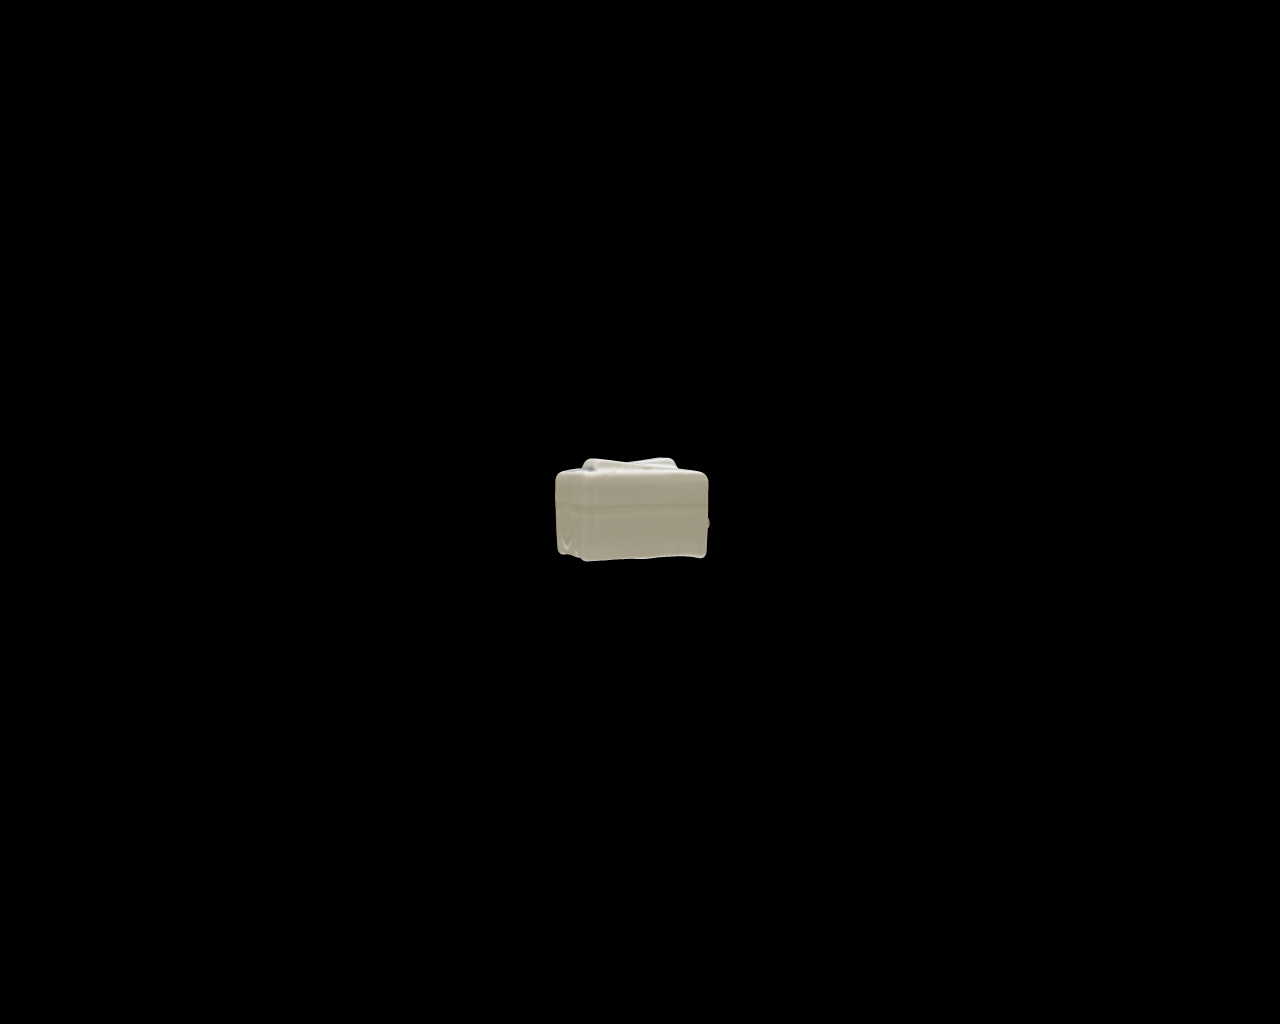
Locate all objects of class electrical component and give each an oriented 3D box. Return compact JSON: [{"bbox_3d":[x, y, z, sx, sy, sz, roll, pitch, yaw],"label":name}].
[{"bbox_3d":[0.001,-0.003,0.650,0.096,0.061,0.061,-1,4,-20],"label":"electrical component"}]
